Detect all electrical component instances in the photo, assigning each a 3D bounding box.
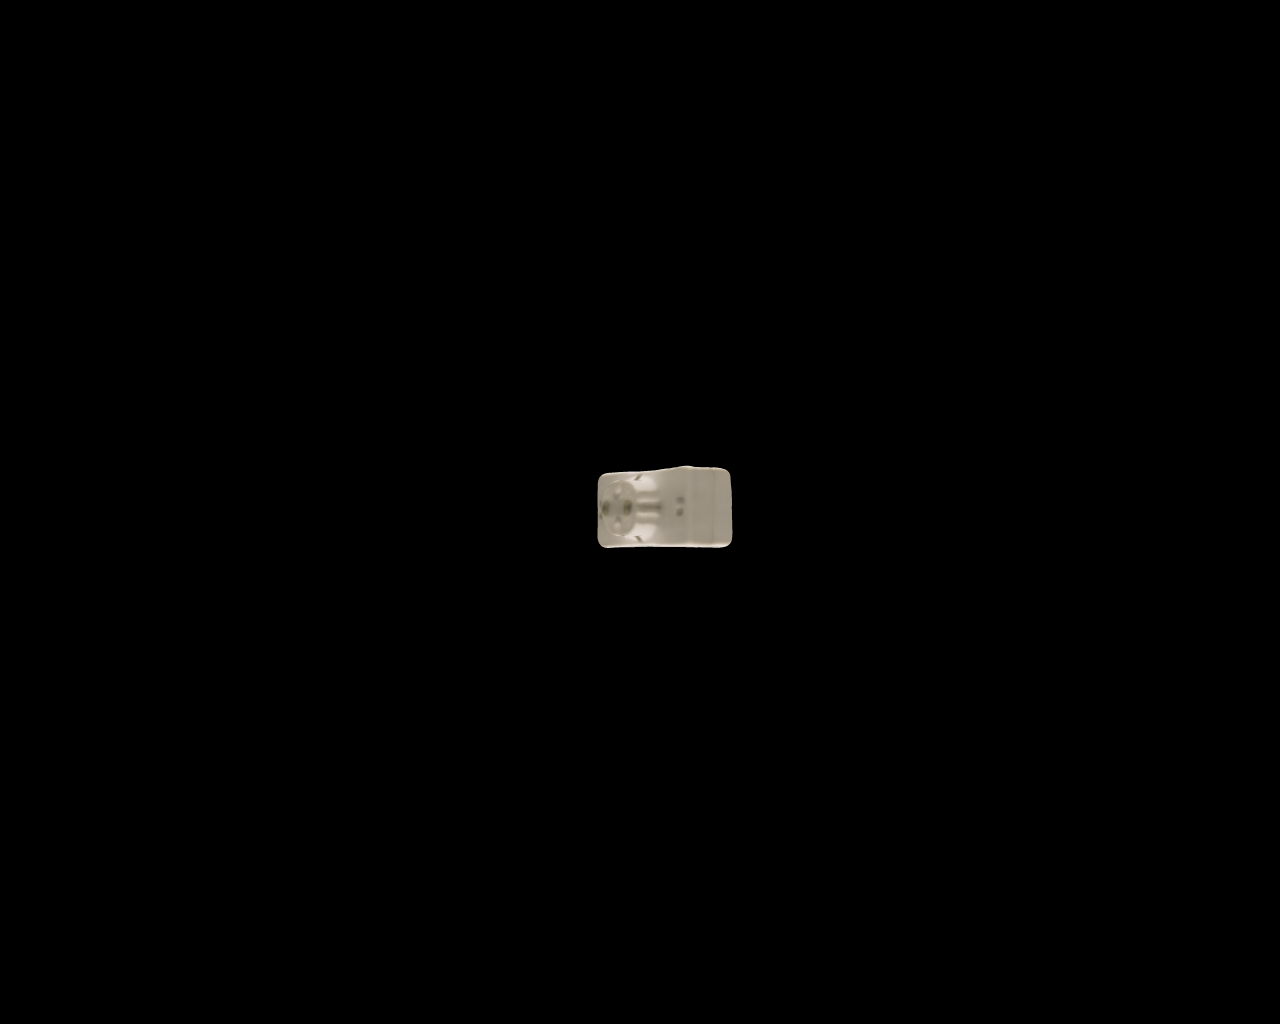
[{"bbox_3d":[0.001,-0.003,0.650,0.076,0.047,0.083,2,-3,-43],"label":"electrical component"}]
